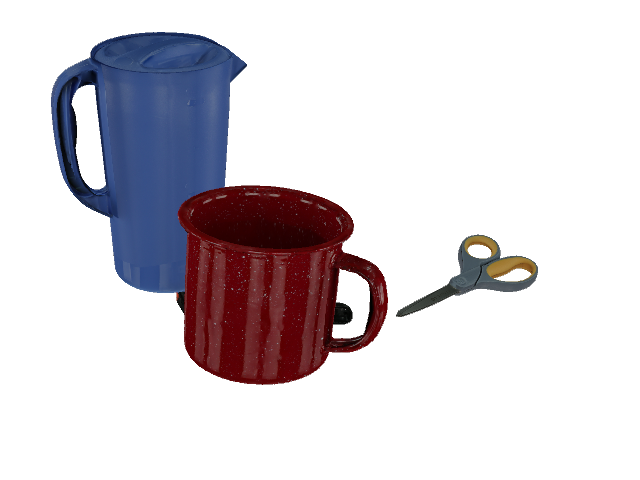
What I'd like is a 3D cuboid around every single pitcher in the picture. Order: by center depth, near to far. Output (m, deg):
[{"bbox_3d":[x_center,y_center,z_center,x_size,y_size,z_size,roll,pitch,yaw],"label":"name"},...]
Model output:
[{"bbox_3d":[-0.163,-0.074,1.045,0.149,0.243,0.144,11,27,16],"label":"pitcher"}]

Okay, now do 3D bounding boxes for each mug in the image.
[{"bbox_3d":[-0.020,0.026,0.573,0.117,0.081,0.093,12,24,15],"label":"mug"}]

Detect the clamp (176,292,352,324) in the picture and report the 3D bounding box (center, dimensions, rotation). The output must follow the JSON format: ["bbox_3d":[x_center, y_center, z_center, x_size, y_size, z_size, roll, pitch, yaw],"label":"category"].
[{"bbox_3d":[-0.089,0.091,1.228,0.210,0.036,0.164,14,27,24],"label":"clamp"}]

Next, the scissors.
[{"bbox_3d":[0.140,0.034,1.123,0.201,0.016,0.096,-8,41,-30],"label":"scissors"}]
